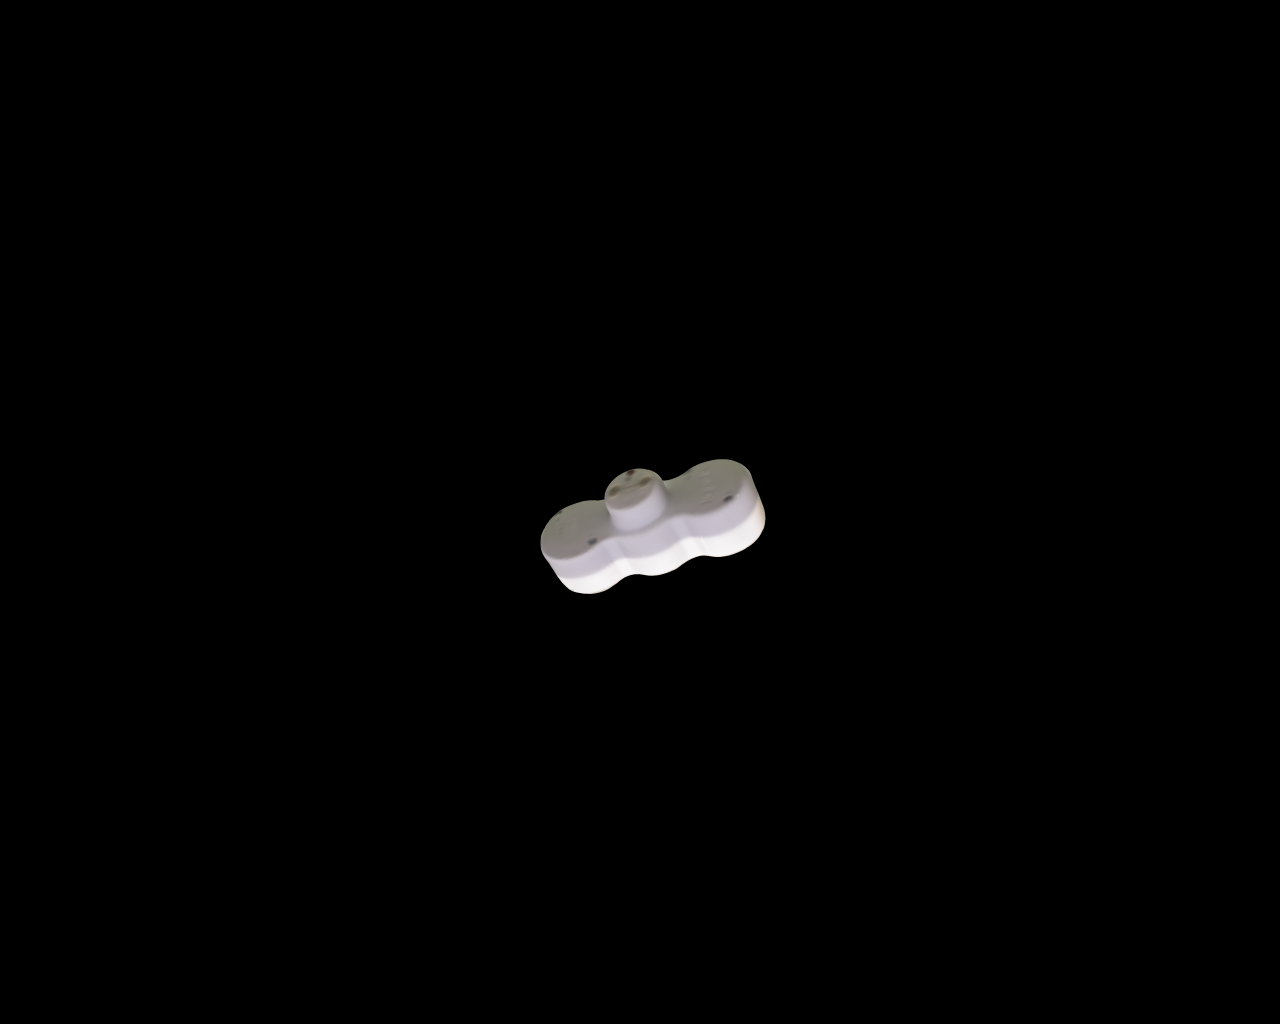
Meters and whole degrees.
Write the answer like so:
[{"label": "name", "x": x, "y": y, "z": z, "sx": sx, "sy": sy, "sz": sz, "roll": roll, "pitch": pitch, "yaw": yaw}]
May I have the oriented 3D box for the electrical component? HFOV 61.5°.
[{"label": "electrical component", "x": 0.001, "y": -0.003, "z": 0.650, "sx": 0.138, "sy": 0.073, "sz": 0.052, "roll": -17, "pitch": 39, "yaw": 14}]
